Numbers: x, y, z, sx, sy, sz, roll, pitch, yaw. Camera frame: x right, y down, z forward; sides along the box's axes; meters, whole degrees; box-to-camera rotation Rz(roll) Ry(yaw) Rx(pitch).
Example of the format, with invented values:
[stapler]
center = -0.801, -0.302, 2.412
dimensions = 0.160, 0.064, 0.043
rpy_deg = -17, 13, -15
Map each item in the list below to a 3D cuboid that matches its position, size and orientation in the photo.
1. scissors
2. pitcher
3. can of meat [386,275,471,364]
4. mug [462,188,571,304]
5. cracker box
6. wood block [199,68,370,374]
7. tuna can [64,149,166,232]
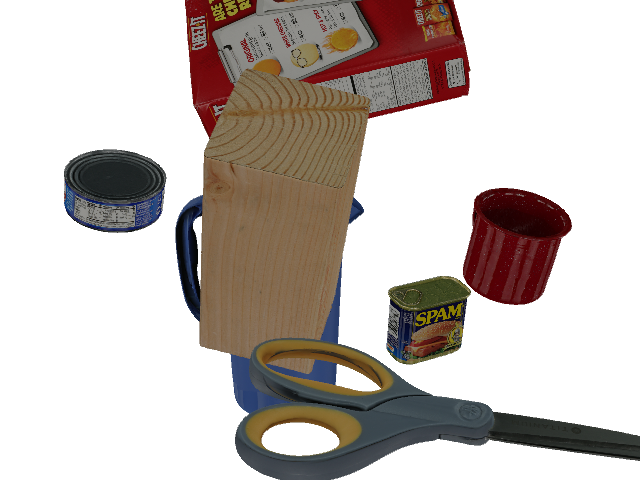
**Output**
[scissors]
center = 0.051, 0.088, 0.461
dimensions = 0.202, 0.016, 0.096
rpy_deg = 16, 35, 22
[pitcher]
center = -0.050, 0.057, 1.095
dimensions = 0.144, 0.243, 0.149
rpy_deg = -20, 28, -40
[can of meat]
center = 0.132, 0.100, 1.330
dimensions = 0.101, 0.084, 0.057
rpy_deg = -11, 30, -26
[mug]
center = 0.178, 0.001, 1.028
dimensions = 0.093, 0.081, 0.117
rpy_deg = -6, 35, -25
[cracker box]
center = 0.002, -0.171, 0.875
dimensions = 0.214, 0.164, 0.072
rpy_deg = -13, -36, 6
[wood block]
center = -0.030, -0.007, 0.754
dimensions = 0.091, 0.090, 0.206
rpy_deg = 14, -41, 5
[tuna can]
center = -0.176, -0.042, 0.913
dimensions = 0.086, 0.034, 0.086
rpy_deg = 7, 33, -5
